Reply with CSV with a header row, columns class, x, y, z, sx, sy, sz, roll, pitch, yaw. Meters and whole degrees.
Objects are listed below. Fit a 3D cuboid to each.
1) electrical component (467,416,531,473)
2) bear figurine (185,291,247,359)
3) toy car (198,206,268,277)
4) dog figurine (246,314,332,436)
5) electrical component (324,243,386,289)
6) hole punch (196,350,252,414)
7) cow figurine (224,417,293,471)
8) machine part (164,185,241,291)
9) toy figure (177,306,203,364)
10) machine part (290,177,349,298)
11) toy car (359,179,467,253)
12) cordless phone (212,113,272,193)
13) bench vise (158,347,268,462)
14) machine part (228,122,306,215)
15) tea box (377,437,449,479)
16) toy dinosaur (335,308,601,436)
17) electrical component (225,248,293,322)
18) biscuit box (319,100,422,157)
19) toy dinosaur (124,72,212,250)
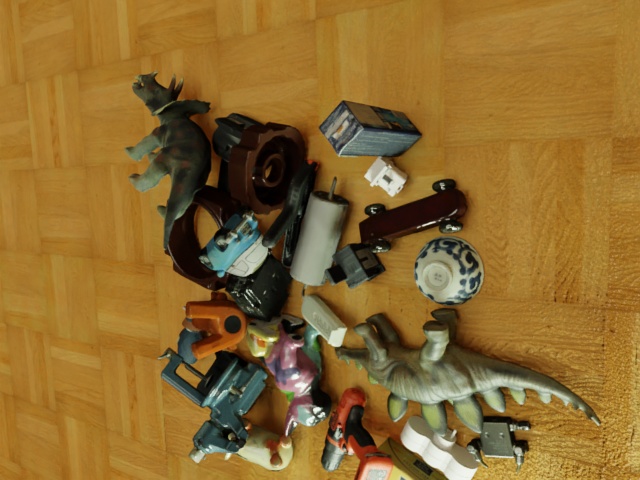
class,x,y,z,sx,sy,sz,roll,pitch,yaw
electrical component,0.298,0.337,0.893,0.102,0.045,0.078,-4,96,33
bear figurine,-0.232,0.169,1.133,0.196,0.132,0.120,-2,96,61
toy car,-0.146,0.012,0.988,0.103,0.109,0.161,42,148,-9
dog figurine,-0.062,0.274,1.083,0.192,0.108,0.219,9,104,31
electrical component,0.059,0.045,0.963,0.048,0.119,0.075,-37,74,31
hole punch,-0.192,0.320,1.195,0.142,0.092,0.115,35,89,26
cow figurine,-0.152,0.440,1.167,0.195,0.085,0.127,13,146,16
machine part,-0.242,-0.006,1.158,0.202,0.087,0.200,23,116,30
toy figure,-0.298,0.212,1.253,0.058,0.064,0.154,-138,60,-68
machine part,-0.002,-0.003,1.021,0.079,0.079,0.243,25,110,28
toy car,0.158,-0.037,0.926,0.202,0.053,0.089,-20,71,34
cordless phone,-0.162,-0.156,1.114,0.147,0.089,0.184,30,123,25
bench vise,-0.232,0.314,1.086,0.241,0.129,0.223,36,78,3
machine part,-0.098,-0.134,1.009,0.056,0.179,0.179,18,106,33
tea box,0.166,0.457,0.982,0.170,0.068,0.098,28,111,28
toy dinosaur,0.206,0.219,0.907,0.472,0.105,0.198,-6,101,43
electrical component,-0.114,0.094,1.073,0.058,0.134,0.115,8,58,35
biscuit box,0.086,-0.174,0.863,0.063,0.202,0.059,-45,70,30
toy dinosaur,-0.282,-0.173,1.083,0.192,0.131,0.405,-38,56,14
